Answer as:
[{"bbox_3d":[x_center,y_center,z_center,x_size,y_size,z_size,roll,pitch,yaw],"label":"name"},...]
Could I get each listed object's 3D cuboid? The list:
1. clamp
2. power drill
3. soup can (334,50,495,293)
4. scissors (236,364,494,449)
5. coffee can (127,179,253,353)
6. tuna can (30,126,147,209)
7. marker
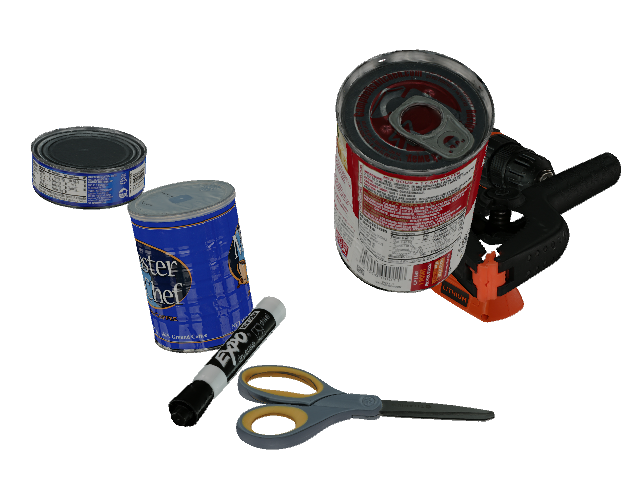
[{"bbox_3d":[0.119,-0.021,0.760,0.165,0.036,0.209,5,28,20],"label":"clamp"},{"bbox_3d":[0.159,-0.019,1.035,0.057,0.188,0.185,-16,27,-25],"label":"power drill"},{"bbox_3d":[0.040,-0.028,0.494,0.068,0.068,0.102,0,-33,0],"label":"soup can"},{"bbox_3d":[0.024,0.138,0.815,0.202,0.016,0.096,12,35,18],"label":"scissors"},{"bbox_3d":[-0.123,0.023,1.031,0.103,0.140,0.103,-7,20,2],"label":"coffee can"},{"bbox_3d":[-0.175,-0.055,0.808,0.086,0.034,0.086,5,26,-3],"label":"tuna can"},{"bbox_3d":[-0.054,0.071,0.633,0.020,0.020,0.121,0,27,27],"label":"marker"}]
